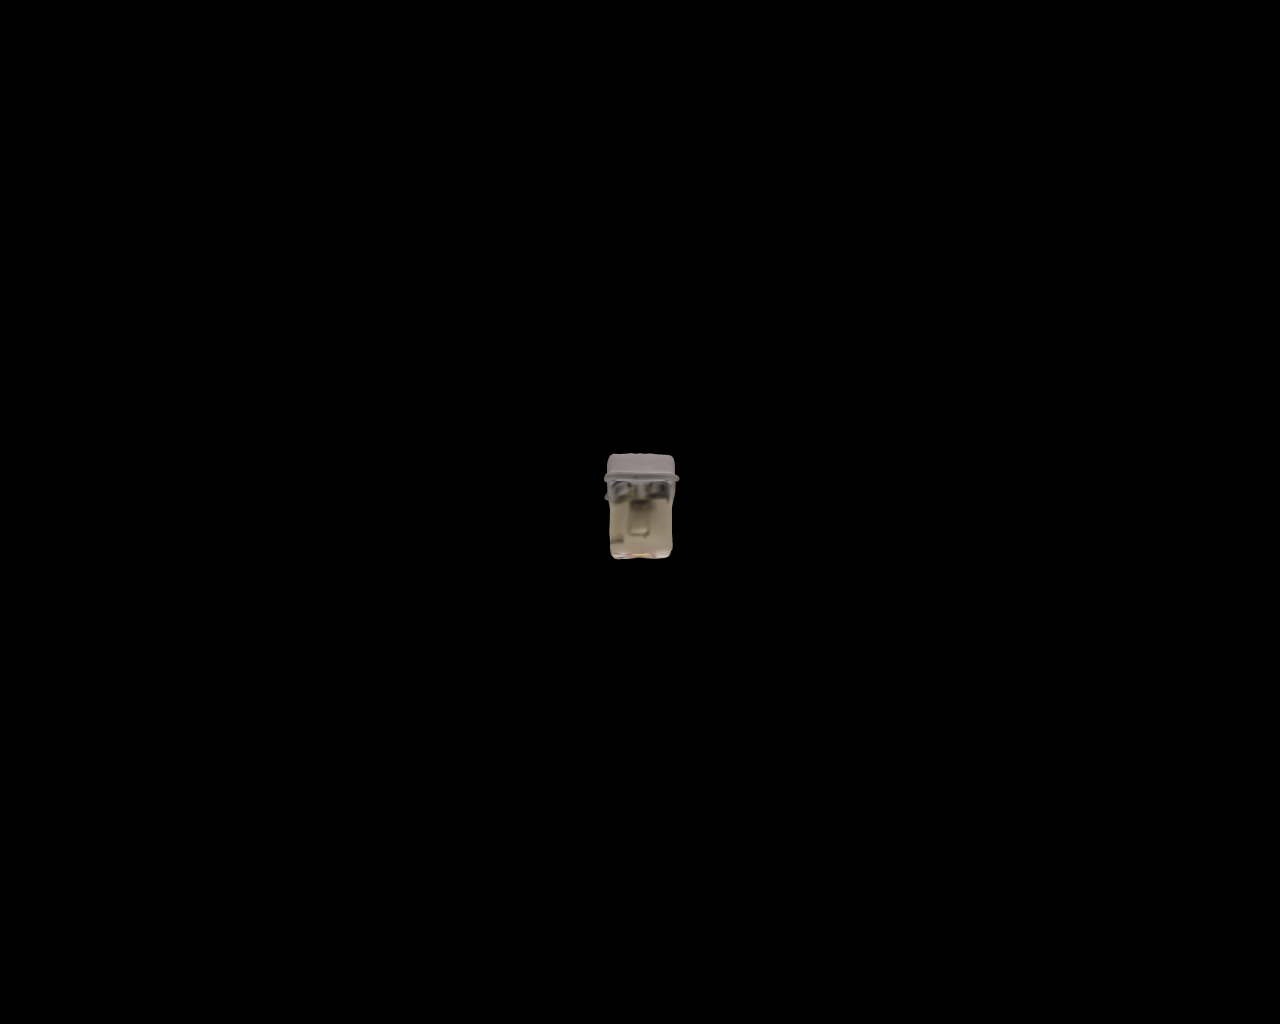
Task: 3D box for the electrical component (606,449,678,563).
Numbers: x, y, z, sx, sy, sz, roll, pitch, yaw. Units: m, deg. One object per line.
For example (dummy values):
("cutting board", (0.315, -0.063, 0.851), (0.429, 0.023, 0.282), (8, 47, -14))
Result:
("electrical component", (0.001, -0.003, 0.650), (0.042, 0.063, 0.081), (0, -9, 0))
